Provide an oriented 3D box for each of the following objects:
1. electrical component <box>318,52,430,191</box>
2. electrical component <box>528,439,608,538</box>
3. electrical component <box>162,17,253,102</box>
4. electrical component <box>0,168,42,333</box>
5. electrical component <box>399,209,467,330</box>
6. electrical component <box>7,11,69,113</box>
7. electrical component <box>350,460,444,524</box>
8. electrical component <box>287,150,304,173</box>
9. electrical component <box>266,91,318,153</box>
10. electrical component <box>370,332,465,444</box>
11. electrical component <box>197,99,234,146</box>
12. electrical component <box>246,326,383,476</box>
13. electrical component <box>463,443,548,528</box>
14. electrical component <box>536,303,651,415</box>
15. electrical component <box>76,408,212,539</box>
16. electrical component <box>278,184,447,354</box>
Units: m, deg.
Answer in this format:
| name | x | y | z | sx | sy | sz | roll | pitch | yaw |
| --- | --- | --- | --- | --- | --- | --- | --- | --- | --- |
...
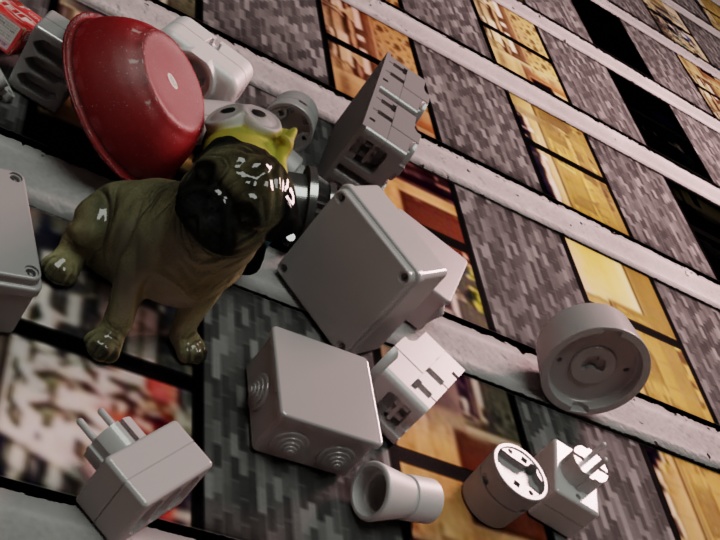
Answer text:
| name | x | y | z | sx | sy | sz | roll | pitch | yaw |
| --- | --- | --- | --- | --- | --- | --- | --- | --- | --- |
| electrical component | 0.012 | -0.134 | 1.109 | 0.060 | 0.105 | 0.186 | 33 | 32 | -11 |
| electrical component | 0.186 | 0.177 | 0.924 | 0.047 | 0.076 | 0.065 | 32 | 32 | -12 |
| electrical component | -0.161 | -0.198 | 1.057 | 0.095 | 0.053 | 0.059 | 36 | 31 | -6 |
| electrical component | -0.275 | -0.021 | 0.707 | 0.109 | 0.056 | 0.108 | 12 | 41 | -37 |
| electrical component | 0.047 | 0.000 | 1.030 | 0.100 | 0.048 | 0.099 | 38 | 31 | -4 |
| electrical component | -0.258 | -0.187 | 0.927 | 0.047 | 0.065 | 0.076 | 32 | 32 | -13 |
| electrical component | 0.031 | 0.169 | 0.805 | 0.065 | 0.044 | 0.044 | 19 | 36 | -38 |
| electrical component | -0.069 | -0.091 | 1.029 | 0.062 | 0.048 | 0.048 | 42 | 30 | -14 |
| electrical component | -0.071 | -0.152 | 1.095 | 0.055 | 0.055 | 0.047 | 34 | 28 | -10 |
| electrical component | 0.039 | 0.094 | 0.899 | 0.056 | 0.050 | 0.089 | 44 | 31 | 7 |
| electrical component | -0.132 | -0.139 | 1.023 | 0.081 | 0.043 | 0.043 | -5 | 53 | -50 |
| electrical component | -0.037 | 0.101 | 0.811 | 0.100 | 0.048 | 0.099 | 22 | 35 | -27 |
| electrical component | 0.117 | 0.177 | 0.879 | 0.055 | 0.047 | 0.055 | 27 | 33 | -20 |
| electrical component | 0.226 | 0.082 | 1.063 | 0.108 | 0.108 | 0.060 | 27 | 27 | -20 |
| electrical component | -0.147 | 0.118 | 0.674 | 0.076 | 0.047 | 0.066 | 47 | 32 | 12 |
| electrical component | 0.000 | 0.000 | 0.922 | 0.056 | 0.108 | 0.108 | -8 | 55 | -54 |
